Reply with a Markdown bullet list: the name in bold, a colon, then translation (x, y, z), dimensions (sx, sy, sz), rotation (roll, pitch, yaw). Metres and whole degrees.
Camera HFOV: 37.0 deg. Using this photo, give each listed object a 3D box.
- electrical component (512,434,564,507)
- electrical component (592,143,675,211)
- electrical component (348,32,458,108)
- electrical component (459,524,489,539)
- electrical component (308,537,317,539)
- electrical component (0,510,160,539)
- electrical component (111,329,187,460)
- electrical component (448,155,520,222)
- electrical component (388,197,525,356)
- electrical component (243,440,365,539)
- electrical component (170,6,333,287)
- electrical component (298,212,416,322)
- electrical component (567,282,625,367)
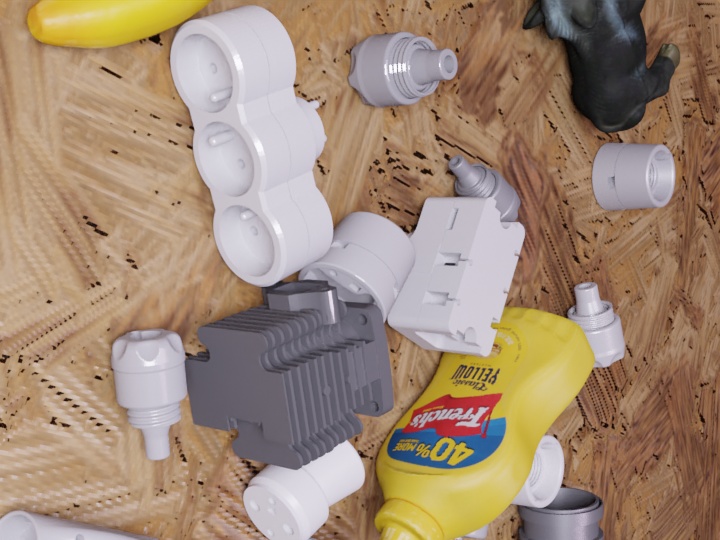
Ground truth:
- **electrical component**: translation (0.110, 0.137, 0.753), dimensions (0.055, 0.047, 0.055), rotation (-4, 96, -48)
- **electrical component**: translation (0.221, -0.075, 0.864), dimensions (0.055, 0.047, 0.055), rotation (-4, 96, -48)
- **electrical component**: translation (0.027, -0.118, 0.630), dimensions (0.043, 0.062, 0.043), rotation (-4, 96, -48)
- **electrical component**: translation (0.070, 0.142, 0.712), dimensions (0.040, 0.040, 0.078), rotation (23, 76, -47)
- **electrical component**: translation (-0.046, 0.221, 0.577), dimensions (0.138, 0.052, 0.073), rotation (-55, 130, -30)
- **electrical component**: translation (-0.132, 0.154, 0.482), dimensions (0.077, 0.043, 0.079), rotation (28, 72, -46)
- **electrical component**: translation (-0.100, 0.061, 0.519), dimensions (0.035, 0.035, 0.061), rotation (-16, 107, -47)
- **electrical component**: translation (0.079, -0.054, 0.715), dimensions (0.061, 0.035, 0.035), rotation (43, 61, -38)
- **electrical component**: translation (0.058, 0.003, 0.678), dimensions (0.050, 0.056, 0.089), rotation (36, 66, -44)
- **electrical component**: translation (-0.031, 0.119, 0.593), dimensions (0.055, 0.045, 0.045), rotation (-38, 120, -40)
- **electrical component**: translation (-0.044, -0.068, 0.560), dimensions (0.074, 0.052, 0.138), rotation (-30, 115, -44)
- **electrical component**: translation (0.000, 0.000, 0.614), dimensions (0.047, 0.055, 0.055), rotation (-57, 131, -34)
- **electrical component**: translation (0.179, 0.041, 0.827), dimensions (0.043, 0.043, 0.062), rotation (-30, 113, -44)
